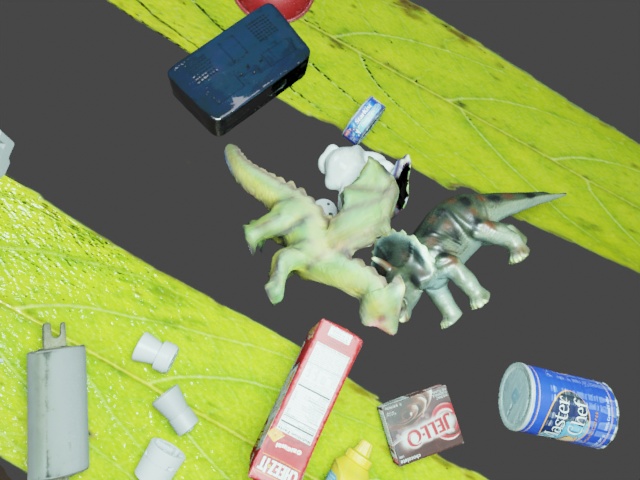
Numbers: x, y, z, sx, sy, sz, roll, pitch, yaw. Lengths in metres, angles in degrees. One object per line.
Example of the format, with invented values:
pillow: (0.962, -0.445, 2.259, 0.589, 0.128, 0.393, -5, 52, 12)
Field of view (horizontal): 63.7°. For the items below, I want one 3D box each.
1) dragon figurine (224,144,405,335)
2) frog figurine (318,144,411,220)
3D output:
dragon figurine: (0.002, -0.039, 0.779, 0.242, 0.418, 0.120, -25, -25, 5)
frog figurine: (0.065, -0.095, 0.870, 0.160, 0.140, 0.120, 13, -26, 32)
